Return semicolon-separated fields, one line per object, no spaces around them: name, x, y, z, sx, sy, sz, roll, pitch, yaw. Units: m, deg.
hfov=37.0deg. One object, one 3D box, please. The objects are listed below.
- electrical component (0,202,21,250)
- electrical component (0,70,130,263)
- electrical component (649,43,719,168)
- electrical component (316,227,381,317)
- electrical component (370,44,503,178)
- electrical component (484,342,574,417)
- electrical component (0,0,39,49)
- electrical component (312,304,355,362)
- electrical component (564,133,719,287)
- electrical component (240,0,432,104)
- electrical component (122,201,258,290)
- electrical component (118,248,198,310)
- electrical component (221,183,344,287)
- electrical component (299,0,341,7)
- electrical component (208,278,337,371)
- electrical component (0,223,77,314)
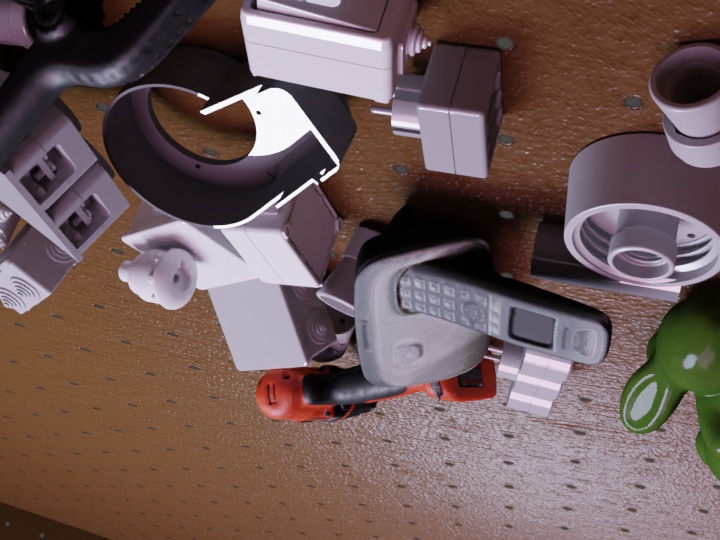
electrical component;-0.333;-0.061;0.919;0.096;0.061;0.061;7;153;21
electrical component;-0.247;-0.098;0.722;0.186;0.060;0.105;34;163;27
electrical component;0.182;-0.086;0.572;0.045;0.045;0.055;1;151;30
electrical component;0.000;0.000;0.832;0.044;0.065;0.044;26;169;5
electrical component;0.042;-0.096;0.636;0.077;0.047;0.065;10;154;14
electrical component;0.138;0.077;0.917;0.074;0.052;0.138;14;154;6
electrical component;-0.213;-0.159;0.677;0.046;0.040;0.040;9;154;29
electrical component;-0.046;0.046;0.979;0.079;0.043;0.077;18;155;-3
electrical component;0.179;-0.029;0.670;0.108;0.060;0.108;14;154;7
electrical component;-0.009;-0.136;0.570;0.096;0.061;0.061;13;154;8
electrical component;-0.128;-0.030;0.870;0.100;0.048;0.100;-11;143;45
electrical component;-0.163;0.004;0.851;0.062;0.048;0.048;8;154;33
electrical component;-0.063;-0.037;0.801;0.061;0.061;0.096;5;152;24
electrical component;-0.045;-0.173;0.523;0.089;0.055;0.050;14;154;8
electrical component;-0.075;0.035;0.925;0.100;0.048;0.099;-8;105;42
electrical component;-0.278;-0.014;0.940;0.048;0.099;0.100;41;147;-18
